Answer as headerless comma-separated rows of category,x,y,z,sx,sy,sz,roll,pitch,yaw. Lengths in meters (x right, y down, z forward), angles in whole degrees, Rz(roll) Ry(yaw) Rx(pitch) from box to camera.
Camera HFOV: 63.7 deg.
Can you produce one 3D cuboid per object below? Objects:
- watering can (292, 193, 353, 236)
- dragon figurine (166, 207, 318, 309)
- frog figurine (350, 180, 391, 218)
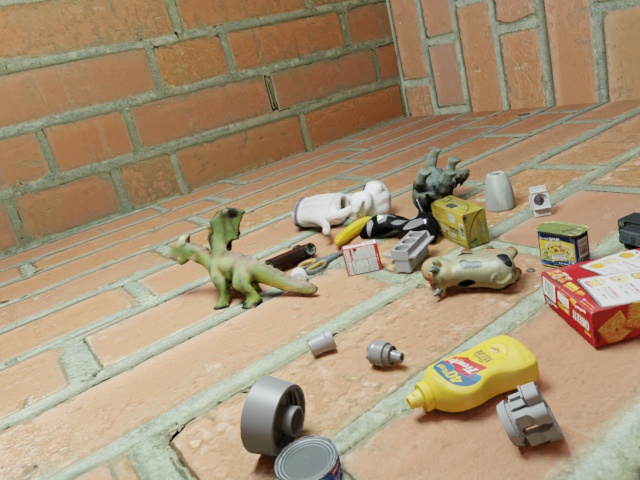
watering can,0.005,-0.085,1.688,0.223,0.103,0.353,-6,19,26
dragon figurine,-0.208,0.037,1.287,0.409,0.241,0.124,-8,12,24
frog figurine,0.161,-0.121,1.623,0.123,0.137,0.160,21,7,13
